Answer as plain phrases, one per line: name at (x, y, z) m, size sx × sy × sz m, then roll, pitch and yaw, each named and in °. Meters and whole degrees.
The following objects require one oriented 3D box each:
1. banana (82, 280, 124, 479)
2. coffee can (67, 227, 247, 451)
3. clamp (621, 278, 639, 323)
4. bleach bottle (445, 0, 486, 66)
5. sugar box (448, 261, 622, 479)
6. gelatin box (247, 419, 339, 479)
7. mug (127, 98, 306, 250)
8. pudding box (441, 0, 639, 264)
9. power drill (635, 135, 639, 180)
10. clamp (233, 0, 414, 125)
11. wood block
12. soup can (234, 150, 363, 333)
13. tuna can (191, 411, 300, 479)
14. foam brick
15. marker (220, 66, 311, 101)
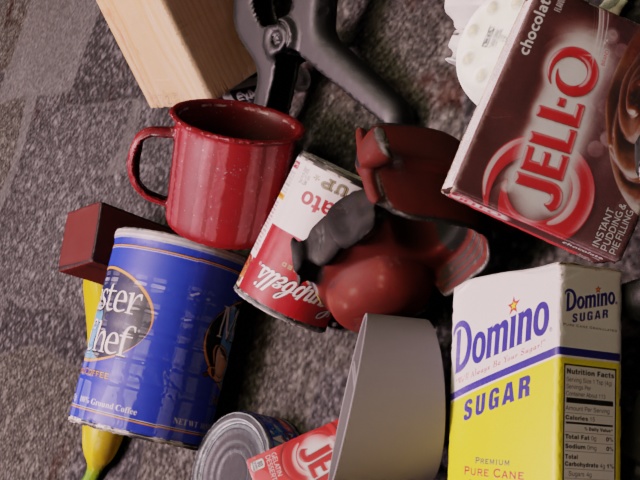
banana at (-0.181, 0.101, 0.884) m, size 0.070 × 0.037 × 0.198 m, roll -26°, pitch 55°, yaw 40°
coffee can at (-0.114, 0.072, 0.768) m, size 0.103 × 0.102 × 0.140 m, roll 2°, pitch 75°, yaw 49°
clamp at (0.202, 0.005, 0.461) m, size 0.172 × 0.039 × 0.120 m, roll 40°, pitch 111°, yaw 58°
bleach bottle at (0.141, -0.219, 0.636) m, size 0.103 × 0.068 × 0.251 m, roll 30°, pitch 99°, yaw 57°
sugar box at (0.102, 0.104, 0.522) m, size 0.093 × 0.048 × 0.176 m, roll -20°, pitch 67°, yaw 62°
gelatin box at (0.004, 0.156, 0.630) m, size 0.073 × 0.030 × 0.089 m, roll -25°, pitch 51°, yaw 4°
mug at (-0.073, -0.046, 0.733) m, size 0.093 × 0.117 × 0.081 m, roll -111°, pitch 29°, yaw -64°
pudding box at (0.123, -0.056, 0.525) m, size 0.039 × 0.090 × 0.113 m, roll 173°, pitch 120°, yaw -85°
power drill at (0.237, -0.071, 0.414) m, size 0.188 × 0.057 × 0.184 m, roll 15°, pitch 54°, yaw 46°
clamp at (-0.025, -0.135, 0.777) m, size 0.165 × 0.036 × 0.210 m, roll -32°, pitch 70°, yaw 38°
wood block at (-0.121, -0.214, 0.816) m, size 0.090 × 0.206 × 0.090 m, roll -40°, pitch 27°, yaw -31°
soup can at (-0.005, 0.001, 0.702) m, size 0.069 × 0.068 × 0.102 m, roll 33°, pitch 99°, yaw 50°
tuna can at (-0.048, 0.158, 0.709) m, size 0.086 × 0.033 × 0.086 m, roll -23°, pitch 57°, yaw 41°
foam brick at (-0.165, 0.008, 0.875) m, size 0.053 × 0.078 × 0.051 m, roll -14°, pitch 62°, yaw 43°
marker at (-0.054, -0.121, 0.849) m, size 0.121 × 0.020 × 0.020 m, roll -1°, pitch 73°, yaw 49°
